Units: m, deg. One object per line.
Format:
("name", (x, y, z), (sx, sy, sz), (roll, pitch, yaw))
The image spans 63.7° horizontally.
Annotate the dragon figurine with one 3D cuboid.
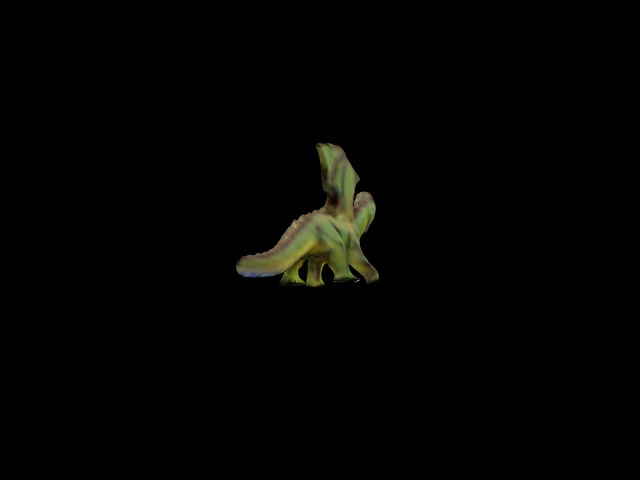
("dragon figurine", (0.003, -0.043, 0.850), (0.122, 0.245, 0.408), (-6, -11, 27))
